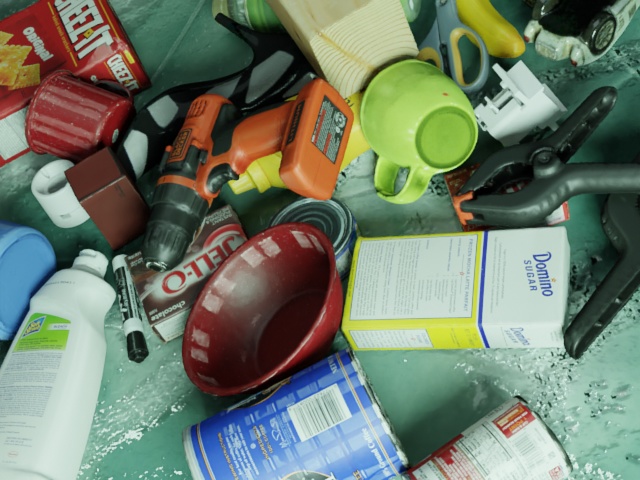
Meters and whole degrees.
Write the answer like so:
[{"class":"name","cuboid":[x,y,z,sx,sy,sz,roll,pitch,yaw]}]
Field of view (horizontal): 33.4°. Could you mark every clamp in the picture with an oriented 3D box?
[{"class":"clamp","cuboid":[0.190,-0.065,0.877,0.171,0.039,0.120,-16,41,10]},{"class":"clamp","cuboid":[0.278,0.009,0.824,0.165,0.036,0.210,4,52,15]}]

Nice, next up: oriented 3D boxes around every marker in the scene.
[{"class":"marker","cuboid":[-0.174,0.063,0.981,0.020,0.020,0.121,-23,49,4]}]

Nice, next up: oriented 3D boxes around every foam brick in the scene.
[{"class":"foam brick","cuboid":[-0.202,-0.040,1.033,0.053,0.078,0.051,-31,48,-5]}]

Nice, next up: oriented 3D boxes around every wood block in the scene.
[{"class":"wood block","cuboid":[-0.002,-0.240,1.007,0.090,0.090,0.206,-31,53,0]}]

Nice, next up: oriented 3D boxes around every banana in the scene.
[{"class":"banana","cuboid":[0.151,-0.243,1.051,0.037,0.070,0.198,-7,62,-15]}]

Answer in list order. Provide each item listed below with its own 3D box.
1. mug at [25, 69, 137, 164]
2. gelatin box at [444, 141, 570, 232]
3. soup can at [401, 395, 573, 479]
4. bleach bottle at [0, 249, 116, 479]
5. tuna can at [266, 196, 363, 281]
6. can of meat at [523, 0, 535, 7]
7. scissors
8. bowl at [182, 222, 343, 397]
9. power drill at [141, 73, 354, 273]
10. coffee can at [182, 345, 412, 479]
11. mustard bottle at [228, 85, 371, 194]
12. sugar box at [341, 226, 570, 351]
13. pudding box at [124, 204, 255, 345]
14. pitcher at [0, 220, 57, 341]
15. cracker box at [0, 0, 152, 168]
[{"class":"mug","cuboid":[-0.237,-0.126,1.104,0.081,0.093,0.117,21,45,15]},{"class":"gelatin box","cuboid":[0.159,-0.038,0.913,0.089,0.030,0.073,-20,50,7]},{"class":"soup can","cuboid":[0.117,0.165,0.751,0.102,0.068,0.069,-34,49,-6]},{"class":"bleach bottle","cuboid":[-0.230,0.116,0.936,0.103,0.068,0.250,-2,52,20]},{"class":"tuna can","cuboid":[-0.006,0.001,0.949,0.086,0.033,0.086,-11,51,14]},{"class":"can of meat","cuboid":[0.206,-0.288,1.050,0.057,0.084,0.102,-29,49,-1]},{"class":"scissors","cuboid":[0.110,-0.215,1.045,0.096,0.016,0.202,-33,55,25]},{"class":"bowl","cuboid":[-0.036,0.066,0.871,0.162,0.055,0.162,-28,40,27]},{"class":"power drill","cuboid":[-0.069,-0.061,0.929,0.188,0.057,0.184,-8,56,38]},{"class":"coffee can","cuboid":[-0.017,0.155,0.791,0.140,0.102,0.103,-27,49,1]},{"class":"mustard bottle","cuboid":[-0.004,-0.101,1.010,0.191,0.058,0.096,-33,56,-3]},{"class":"sugar box","cuboid":[0.111,0.041,0.864,0.176,0.048,0.093,-1,56,18]},{"class":"pudding box","cuboid":[-0.111,0.030,0.966,0.113,0.039,0.090,-29,49,-1]},{"class":"pitcher","cuboid":[-0.383,0.032,1.022,0.243,0.144,0.149,9,94,24]},{"class":"cracker box","cuboid":[-0.317,-0.191,1.199,0.213,0.072,0.164,-29,49,-2]}]
